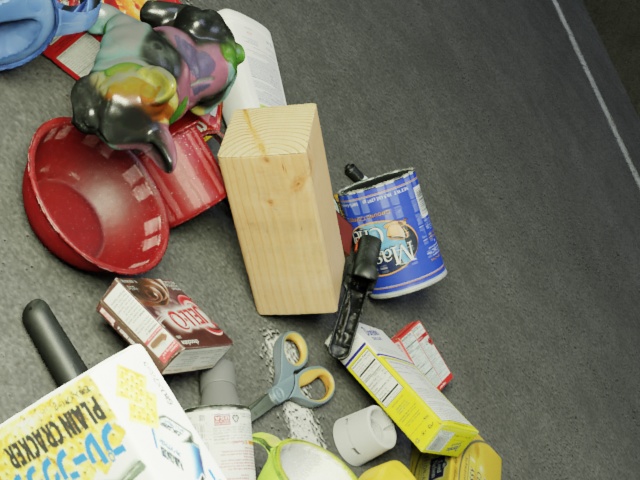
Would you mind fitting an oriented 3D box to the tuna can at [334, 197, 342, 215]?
[{"bbox_3d":[-0.011,-0.039,1.313,0.086,0.034,0.086,38,35,-33],"label":"tuna can"}]

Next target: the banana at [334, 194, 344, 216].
[{"bbox_3d":[0.085,-0.007,1.434,0.197,0.037,0.070,23,27,-48],"label":"banana"}]

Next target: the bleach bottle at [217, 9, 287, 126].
[{"bbox_3d":[-0.080,-0.152,1.289,0.102,0.068,0.251,17,51,-49],"label":"bleach bottle"}]

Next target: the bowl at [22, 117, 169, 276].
[{"bbox_3d":[-0.214,-0.030,0.971,0.162,0.055,0.162,37,35,-33],"label":"bowl"}]

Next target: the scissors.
[{"bbox_3d":[-0.050,0.142,1.101,0.201,0.016,0.096,2,59,-56],"label":"scissors"}]

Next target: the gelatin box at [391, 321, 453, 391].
[{"bbox_3d":[0.123,0.154,1.341,0.089,0.030,0.073,59,30,1],"label":"gelatin box"}]

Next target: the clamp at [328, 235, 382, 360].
[{"bbox_3d":[0.041,0.054,1.183,0.039,0.120,0.171,24,21,0],"label":"clamp"}]

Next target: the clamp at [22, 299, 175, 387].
[{"bbox_3d":[-0.179,0.149,0.875,0.164,0.036,0.210,32,34,-36],"label":"clamp"}]

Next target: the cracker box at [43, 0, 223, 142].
[{"bbox_3d":[-0.197,-0.214,1.157,0.213,0.072,0.164,38,35,-33],"label":"cracker box"}]

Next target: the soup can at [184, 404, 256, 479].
[{"bbox_3d":[-0.089,0.197,0.914,0.068,0.069,0.102,16,62,-50],"label":"soup can"}]

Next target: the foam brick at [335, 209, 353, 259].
[{"bbox_3d":[-0.008,0.002,1.236,0.053,0.078,0.051,41,36,-27],"label":"foam brick"}]

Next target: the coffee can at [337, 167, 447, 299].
[{"bbox_3d":[0.090,-0.009,1.336,0.102,0.103,0.140,-33,107,-61],"label":"coffee can"}]

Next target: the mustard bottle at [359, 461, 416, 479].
[{"bbox_3d":[0.040,0.285,1.060,0.191,0.058,0.096,-3,69,-58],"label":"mustard bottle"}]

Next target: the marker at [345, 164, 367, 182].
[{"bbox_3d":[0.076,-0.064,1.489,0.121,0.020,0.020,43,33,-26],"label":"marker"}]

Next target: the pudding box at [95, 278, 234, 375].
[{"bbox_3d":[-0.137,0.076,0.955,0.090,0.039,0.113,42,12,15],"label":"pudding box"}]

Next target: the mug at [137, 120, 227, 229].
[{"bbox_3d":[-0.134,-0.069,1.088,0.117,0.093,0.081,-36,99,-35],"label":"mug"}]

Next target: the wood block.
[{"bbox_3d":[-0.035,-0.028,1.111,0.090,0.090,0.206,-78,161,-50],"label":"wood block"}]

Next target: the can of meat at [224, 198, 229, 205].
[{"bbox_3d":[-0.063,-0.065,1.193,0.084,0.102,0.057,53,28,-13],"label":"can of meat"}]

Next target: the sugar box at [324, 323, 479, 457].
[{"bbox_3d":[0.089,0.165,1.193,0.176,0.048,0.093,43,11,34],"label":"sugar box"}]

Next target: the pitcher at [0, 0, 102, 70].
[{"bbox_3d":[-0.301,-0.282,1.001,0.149,0.145,0.243,49,24,-47],"label":"pitcher"}]
